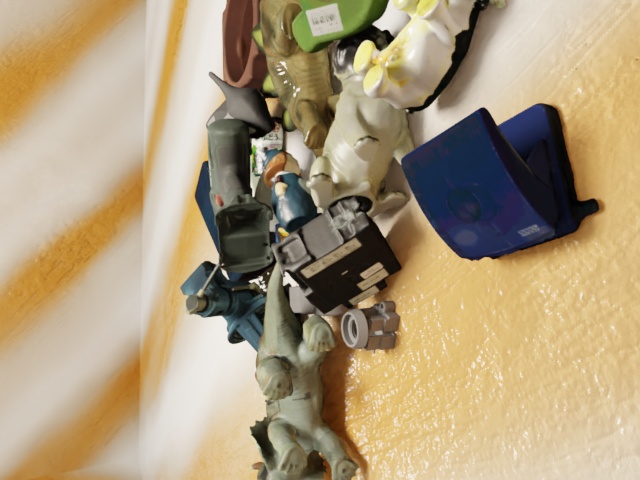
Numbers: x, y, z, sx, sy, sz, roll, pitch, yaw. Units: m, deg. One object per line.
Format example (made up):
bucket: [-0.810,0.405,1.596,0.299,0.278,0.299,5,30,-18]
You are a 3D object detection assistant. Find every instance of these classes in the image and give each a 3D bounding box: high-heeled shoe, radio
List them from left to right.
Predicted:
radio: [-0.164,-0.034,1.036,0.230,0.073,0.131,64,148,20]
high-heeled shoe: [-0.118,-0.183,0.888,0.145,0.086,0.248,44,171,11]

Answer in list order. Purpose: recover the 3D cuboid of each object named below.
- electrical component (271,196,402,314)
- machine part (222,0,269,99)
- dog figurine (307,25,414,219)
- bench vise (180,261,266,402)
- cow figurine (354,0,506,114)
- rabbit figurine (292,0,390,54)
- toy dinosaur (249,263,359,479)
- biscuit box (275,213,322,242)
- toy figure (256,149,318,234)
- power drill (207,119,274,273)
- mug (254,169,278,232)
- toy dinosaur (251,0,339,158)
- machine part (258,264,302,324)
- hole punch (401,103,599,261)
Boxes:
electrical component: [0.025,0.025,0.624,0.134,0.115,0.058,51,-166,-49]
machine part: [-0.104,-0.356,0.932,0.201,0.087,0.201,-178,86,-65]
dog figurine: [0.039,-0.134,0.631,0.172,0.121,0.190,-37,50,38]
bench vise: [-0.117,0.139,0.899,0.241,0.129,0.223,48,-178,19]
cow figurine: [0.114,-0.197,0.498,0.167,0.098,0.068,-51,39,27]
rabbit figurine: [0.050,-0.294,0.556,0.159,0.170,0.121,-9,121,38]
toy dinosaur: [-0.043,0.205,0.759,0.192,0.131,0.404,-172,79,-66]
biscuit box: [-0.002,-0.002,0.762,0.203,0.059,0.062,-9,81,63]
toy figure: [-0.043,-0.072,0.722,0.064,0.058,0.155,91,163,-50]
power drill: [-0.117,-0.042,0.775,0.207,0.086,0.231,-105,15,-55]
mug: [-0.068,-0.072,0.894,0.109,0.081,0.107,-42,-38,-75]
toy dinosaur: [-0.034,-0.275,0.731,0.199,0.105,0.470,-157,59,-64]
machine part: [-0.061,0.092,0.859,0.138,0.039,0.084,65,-170,-55]
hole punch: [0.138,-0.043,0.445,0.142,0.092,0.115,-28,70,58]
